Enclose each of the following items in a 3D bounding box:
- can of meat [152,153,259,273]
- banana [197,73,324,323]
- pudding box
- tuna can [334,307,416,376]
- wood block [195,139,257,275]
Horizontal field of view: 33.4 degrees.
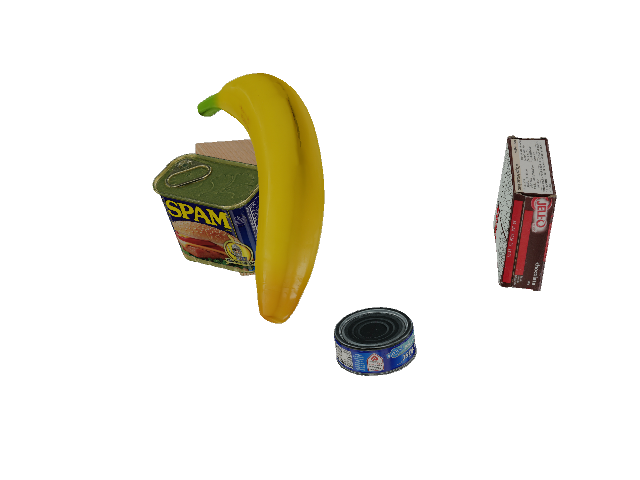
[{"bbox_3d":[-0.089,-0.022,0.946,0.102,0.084,0.057,13,47,30],"label":"can of meat"},{"bbox_3d":[-0.027,-0.041,0.616,0.037,0.070,0.198,16,35,-30],"label":"banana"},{"bbox_3d":[0.171,-0.025,0.895,0.039,0.090,0.113,5,31,2],"label":"pudding box"},{"bbox_3d":[0.057,0.105,1.125,0.086,0.034,0.086,-7,26,3],"label":"tuna can"},{"bbox_3d":[-0.087,-0.046,1.330,0.090,0.090,0.206,-6,29,-21],"label":"wood block"}]
